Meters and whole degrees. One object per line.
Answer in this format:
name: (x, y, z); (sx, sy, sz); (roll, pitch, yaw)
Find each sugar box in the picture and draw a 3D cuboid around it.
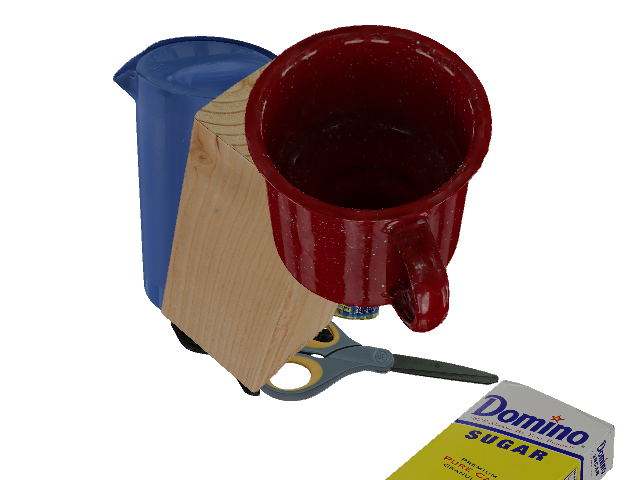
sugar box: (0.109, 0.164, 0.708); (0.093, 0.048, 0.175); (21, 42, 39)

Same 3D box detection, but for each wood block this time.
wood block: (-0.029, -0.006, 0.662); (0.090, 0.091, 0.206); (-41, -17, -33)

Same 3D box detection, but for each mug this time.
mug: (0.023, -0.016, 0.427); (0.093, 0.117, 0.081); (-20, -30, -10)

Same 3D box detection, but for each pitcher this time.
pitcher: (-0.093, -0.051, 0.963); (0.149, 0.243, 0.144); (32, 40, 34)

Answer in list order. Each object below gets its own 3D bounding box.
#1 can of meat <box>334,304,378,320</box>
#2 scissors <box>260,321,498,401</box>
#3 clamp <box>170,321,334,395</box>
can of meat: (0.021, 0.028, 1.102); (0.057, 0.084, 0.102); (-6, 20, -36)
scissors: (0.035, 0.110, 0.867); (0.202, 0.096, 0.016); (21, -36, 13)
clamp: (-0.104, 0.120, 1.263); (0.210, 0.036, 0.164); (14, 23, 26)
